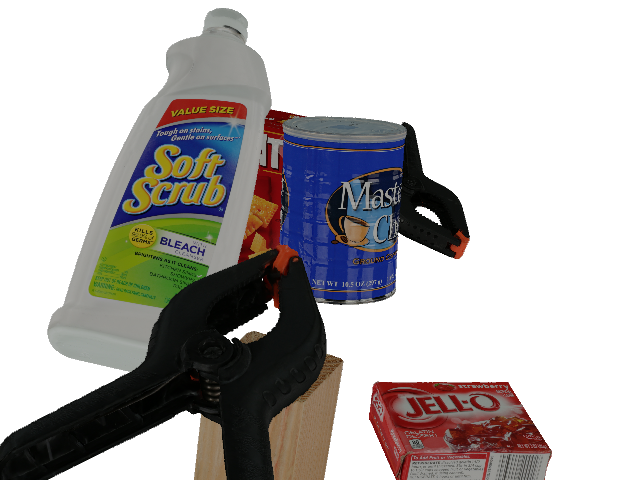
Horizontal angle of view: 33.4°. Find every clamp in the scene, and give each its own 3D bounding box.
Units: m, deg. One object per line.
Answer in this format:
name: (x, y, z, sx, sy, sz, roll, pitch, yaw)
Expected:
clamp: (0.091, -0.055, 1.246, 0.164, 0.036, 0.210, -15, 52, -28)
clamp: (-0.039, 0.066, 0.455, 0.120, 0.039, 0.171, 26, 48, 19)

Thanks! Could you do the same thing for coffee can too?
coffee can: (0.017, -0.028, 0.897, 0.103, 0.140, 0.103, 3, 14, -1)

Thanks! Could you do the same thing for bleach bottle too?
bleach bottle: (-0.093, -0.041, 0.689, 0.102, 0.250, 0.068, 13, -23, -5)

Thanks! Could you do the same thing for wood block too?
wood block: (-0.051, 0.196, 0.913, 0.090, 0.206, 0.090, 16, 23, 18)

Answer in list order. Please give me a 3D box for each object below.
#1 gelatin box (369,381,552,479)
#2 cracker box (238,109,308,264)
gelatin box: (0.079, 0.112, 0.623, 0.089, 0.030, 0.073, 2, 24, -13)
cracker box: (-0.107, -0.067, 1.398, 0.164, 0.214, 0.072, 13, 27, 14)
